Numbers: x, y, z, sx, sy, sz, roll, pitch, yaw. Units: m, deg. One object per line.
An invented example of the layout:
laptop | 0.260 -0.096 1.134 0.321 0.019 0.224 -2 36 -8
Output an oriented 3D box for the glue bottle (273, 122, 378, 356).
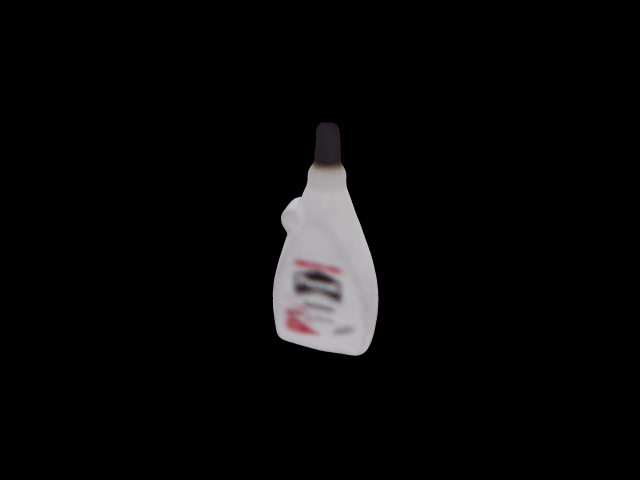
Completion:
glue bottle | 0.004 0.001 0.400 0.078 0.173 0.037 7 31 13
